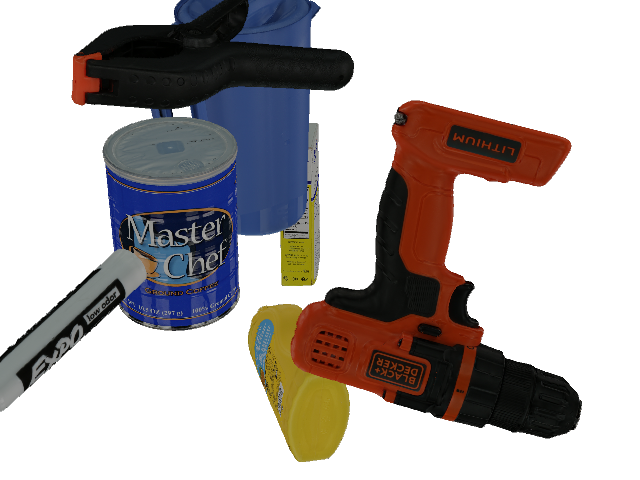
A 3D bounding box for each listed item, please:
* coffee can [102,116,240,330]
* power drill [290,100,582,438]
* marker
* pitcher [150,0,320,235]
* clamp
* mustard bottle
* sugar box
[{"bbox_3d":[-0.117,-0.014,0.854,0.103,0.140,0.103,1,32,-1],"label":"coffee can"},{"bbox_3d":[0.090,0.019,0.652,0.184,0.188,0.057,16,8,0],"label":"power drill"},{"bbox_3d":[-0.117,0.045,0.446,0.020,0.020,0.121,0,35,40],"label":"marker"},{"bbox_3d":[-0.080,-0.126,1.079,0.149,0.243,0.145,5,34,10],"label":"pitcher"},{"bbox_3d":[-0.078,-0.116,0.652,0.171,0.039,0.120,-10,30,-32],"label":"clamp"},{"bbox_3d":[-0.029,0.115,1.004,0.058,0.096,0.192,-5,27,-17],"label":"mustard bottle"},{"bbox_3d":[-0.025,-0.043,1.269,0.048,0.176,0.093,-1,23,5],"label":"sugar box"}]
